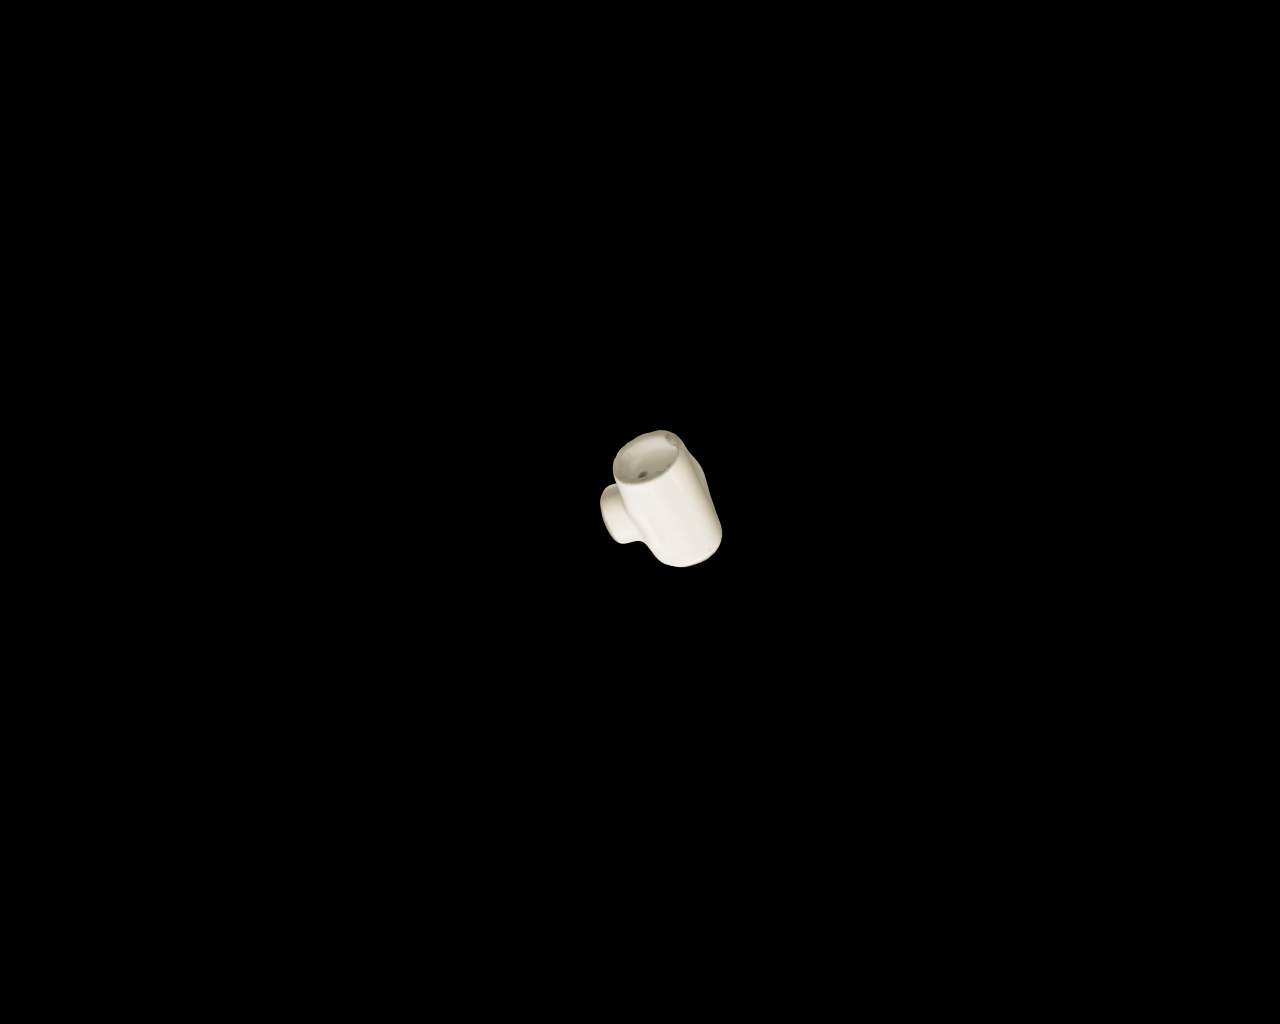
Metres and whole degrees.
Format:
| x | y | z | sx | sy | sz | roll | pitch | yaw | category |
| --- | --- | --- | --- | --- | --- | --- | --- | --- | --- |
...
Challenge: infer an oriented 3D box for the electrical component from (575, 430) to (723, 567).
| x | y | z | sx | sy | sz | roll | pitch | yaw | category |
| --- | --- | --- | --- | --- | --- | --- | --- | --- | --- |
| 0.001 | -0.003 | 0.650 | 0.079 | 0.043 | 0.077 | -15 | -46 | 15 | electrical component |
